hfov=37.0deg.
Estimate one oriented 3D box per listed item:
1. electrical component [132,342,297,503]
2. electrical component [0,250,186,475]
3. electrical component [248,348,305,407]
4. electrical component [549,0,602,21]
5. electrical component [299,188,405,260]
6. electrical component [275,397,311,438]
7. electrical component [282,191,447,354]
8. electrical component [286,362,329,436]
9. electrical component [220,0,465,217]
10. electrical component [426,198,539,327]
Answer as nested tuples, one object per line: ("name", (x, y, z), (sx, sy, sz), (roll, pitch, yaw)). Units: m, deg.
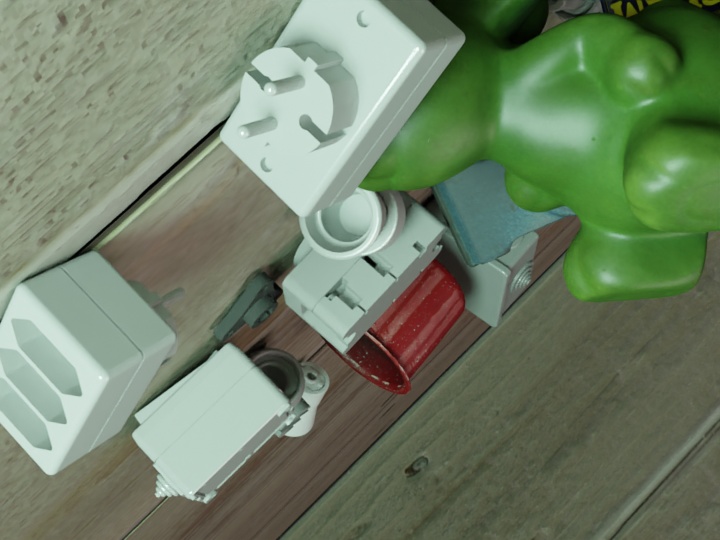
("electrical component", (-0.094, 0.095, 0.651), (0.096, 0.061, 0.061), (-44, 170, -10))
("electrical component", (-0.097, 0.028, 0.413), (0.077, 0.047, 0.065), (-33, 164, -50))
("electrical component", (-0.066, 0.082, 0.761), (0.066, 0.048, 0.055), (-41, 177, -25))
("electrical component", (0.120, -0.153, 0.584), (0.062, 0.048, 0.048), (-26, 159, -43))
("electrical component", (-0.003, -0.029, 0.573), (0.045, 0.045, 0.055), (-48, 170, 15))
("electrical component", (-0.066, 0.100, 0.826), (0.040, 0.046, 0.040), (-44, 170, -10))
("electrical component", (0.000, -0.005, 0.633), (0.089, 0.056, 0.050), (-46, 168, -14))
("electrical component", (-0.052, 0.111, 0.944), (0.044, 0.044, 0.065), (-36, 162, -42))
("electrical component", (-0.017, -0.062, 0.380), (0.083, 0.047, 0.076), (-52, 168, 32))
("electrical component", (0.090, -0.014, 0.848), (0.048, 0.100, 0.099), (-46, 159, -22))
